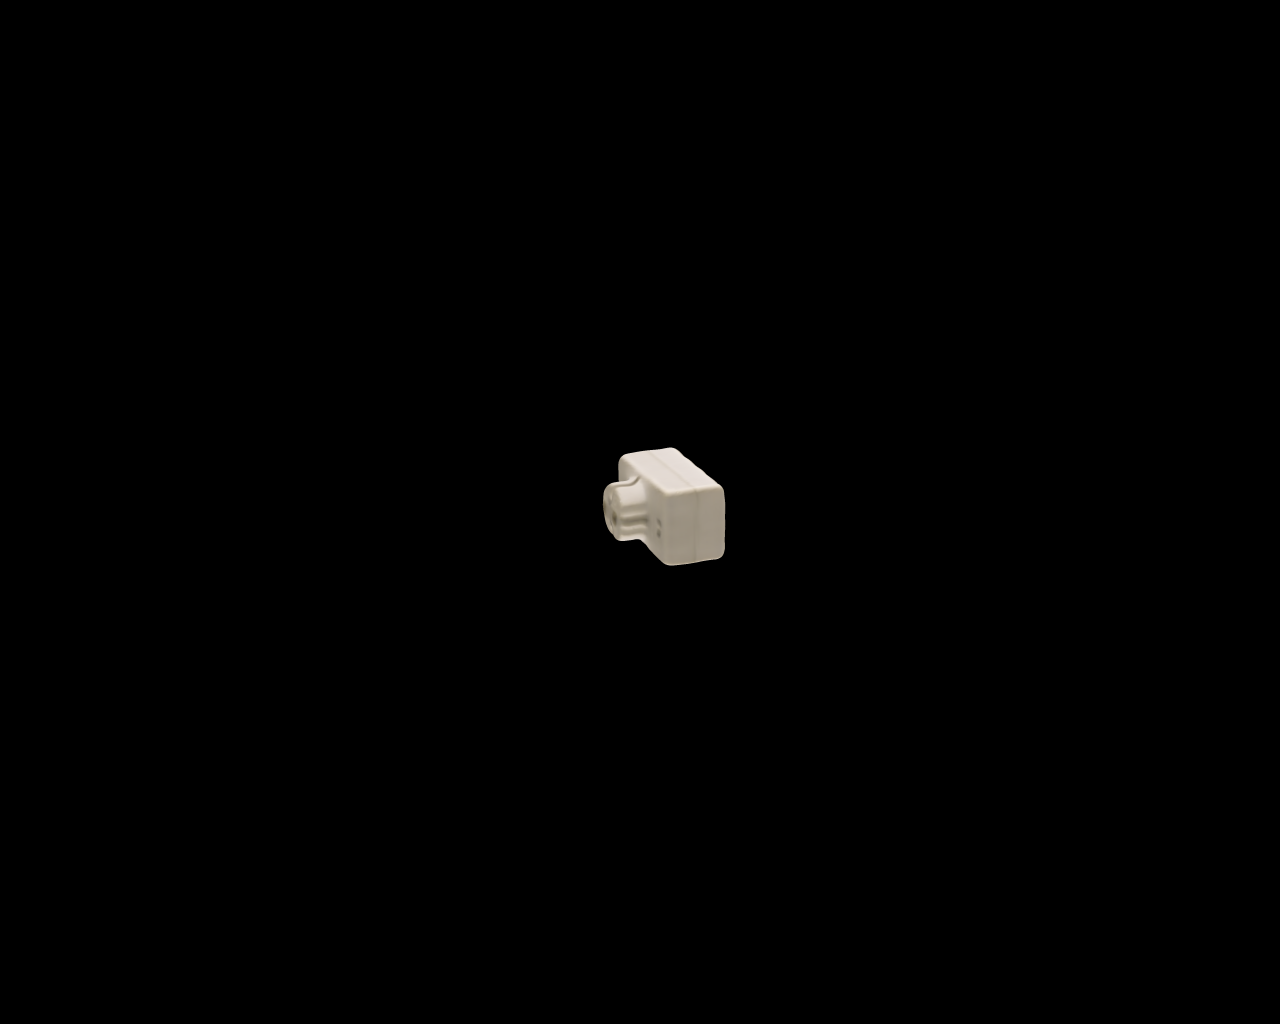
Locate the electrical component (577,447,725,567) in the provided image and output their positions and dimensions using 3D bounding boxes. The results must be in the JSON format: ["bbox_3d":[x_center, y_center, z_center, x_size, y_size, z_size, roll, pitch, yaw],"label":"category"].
[{"bbox_3d":[0.001,-0.003,0.650,0.076,0.047,0.083,-7,22,-18],"label":"electrical component"}]
